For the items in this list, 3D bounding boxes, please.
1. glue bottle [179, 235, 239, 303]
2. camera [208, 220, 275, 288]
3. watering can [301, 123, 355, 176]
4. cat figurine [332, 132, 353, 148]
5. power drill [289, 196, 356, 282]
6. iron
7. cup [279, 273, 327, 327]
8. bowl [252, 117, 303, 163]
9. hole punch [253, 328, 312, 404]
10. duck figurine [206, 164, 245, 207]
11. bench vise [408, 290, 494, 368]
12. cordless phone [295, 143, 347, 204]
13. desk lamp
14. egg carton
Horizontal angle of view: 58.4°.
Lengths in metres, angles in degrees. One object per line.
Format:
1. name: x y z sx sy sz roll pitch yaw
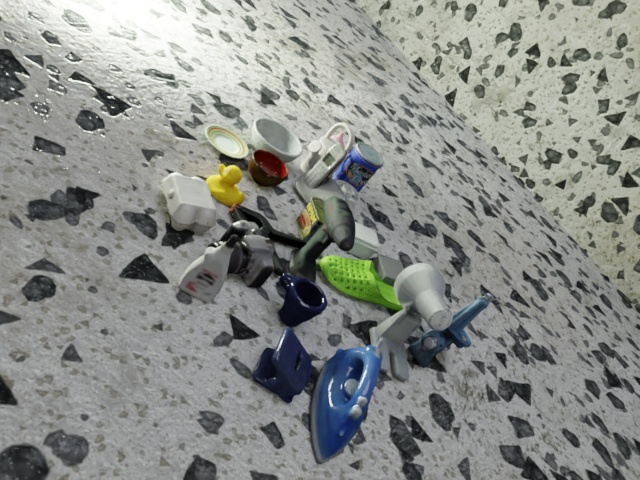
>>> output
1. glue bottle: -0.204 0.048 1.106 0.078 0.173 0.037 28 33 -19
2. camera: -0.177 0.020 1.238 0.137 0.100 0.143 5 45 -43
3. watering can: 0.030 -0.266 1.729 0.101 0.193 0.173 41 31 3
4. cat figurine: 0.055 -0.297 1.866 0.128 0.117 0.067 3 47 -45
5. power drill: 0.012 0.005 1.355 0.076 0.208 0.229 27 33 -20
6. iron: 0.065 0.299 1.107 0.119 0.141 0.258 36 32 -7
7. cup: -0.056 0.134 1.230 0.118 0.095 0.092 41 31 1
8. bowl: -0.137 -0.278 1.680 0.168 0.074 0.167 28 33 -20
9. hole punch: -0.059 0.238 1.099 0.101 0.091 0.109 35 32 -8
10. duck figurine: -0.220 -0.141 1.408 0.104 0.086 0.078 42 31 4
11. bench vise: 0.335 0.224 1.412 0.121 0.219 0.208 42 31 3
12. cordless phone: 0.029 -0.167 1.611 0.147 0.185 0.094 51 33 18
13. desk lamp: 0.219 0.185 1.343 0.118 0.213 0.203 26 34 -22
14. egg carton: -0.294 -0.084 1.275 0.108 0.069 0.150 9 43 -41
